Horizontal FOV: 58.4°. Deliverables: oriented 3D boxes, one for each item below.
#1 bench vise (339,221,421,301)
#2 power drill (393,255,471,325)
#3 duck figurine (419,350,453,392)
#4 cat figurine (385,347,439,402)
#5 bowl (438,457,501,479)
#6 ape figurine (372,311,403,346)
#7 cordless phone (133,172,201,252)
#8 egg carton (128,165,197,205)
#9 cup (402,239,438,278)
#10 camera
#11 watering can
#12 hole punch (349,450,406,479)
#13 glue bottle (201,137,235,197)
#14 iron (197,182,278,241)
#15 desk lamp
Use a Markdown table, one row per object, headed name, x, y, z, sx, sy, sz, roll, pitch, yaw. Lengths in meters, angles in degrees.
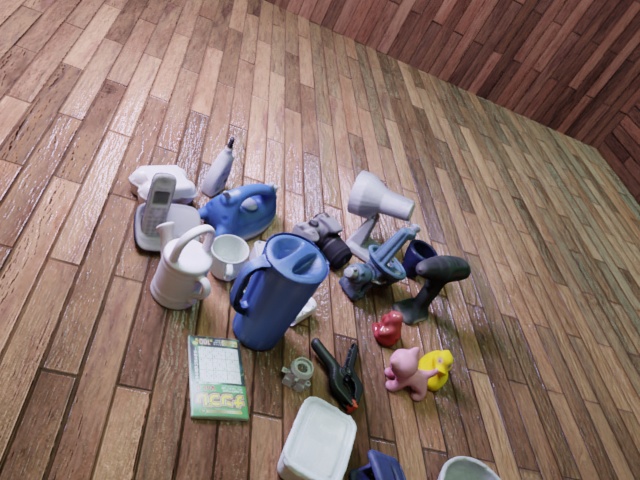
| name | x | y | z | sx | sy | sz | roll | pitch | yaw |
| --- | --- | --- | --- | --- | --- | --- | --- | --- | --- |
| bench vise | 0.159 | 0.057 | 1.418 | 0.121 | 0.219 | 0.208 | 40 | 36 | 13 |
| power drill | 0.275 | 0.117 | 1.439 | 0.230 | 0.208 | 0.075 | -11 | 52 | -43 |
| duck figurine | 0.278 | 0.290 | 1.339 | 0.077 | 0.086 | 0.105 | 30 | 35 | -1 |
| cat figurine | 0.198 | 0.285 | 1.260 | 0.128 | 0.117 | 0.067 | 21 | 37 | -14 |
| bowl | 0.283 | 0.507 | 1.091 | 0.168 | 0.074 | 0.167 | 20 | 37 | -15 |
| ape figurine | 0.166 | 0.203 | 1.357 | 0.076 | 0.092 | 0.078 | 44 | 38 | 18 |
| cordless phone | -0.319 | -0.062 | 1.243 | 0.148 | 0.185 | 0.094 | 0 | 45 | -36 |
| egg carton | -0.378 | -0.129 | 1.381 | 0.151 | 0.069 | 0.107 | -10 | 52 | -43 |
| cup | 0.275 | 0.070 | 1.594 | 0.092 | 0.095 | 0.117 | 1 | 45 | -35 |
| camera | 0.014 | 0.005 | 1.477 | 0.144 | 0.100 | 0.136 | -17 | 57 | -46 |
| watering can | -0.273 | 0.038 | 1.149 | 0.173 | 0.194 | 0.101 | 34 | 35 | 4 |
| hole punch | 0.120 | 0.441 | 1.037 | 0.101 | 0.091 | 0.108 | 9 | 41 | -27 |
| glue bottle | -0.248 | -0.192 | 1.462 | 0.037 | 0.173 | 0.078 | 35 | 36 | 7 |
| iron | -0.175 | -0.090 | 1.419 | 0.118 | 0.141 | 0.259 | 44 | 37 | 18 |
| desk lamp | 0.152 | -0.058 | 1.556 | 0.203 | 0.213 | 0.118 | 35 | 36 | 6 |
